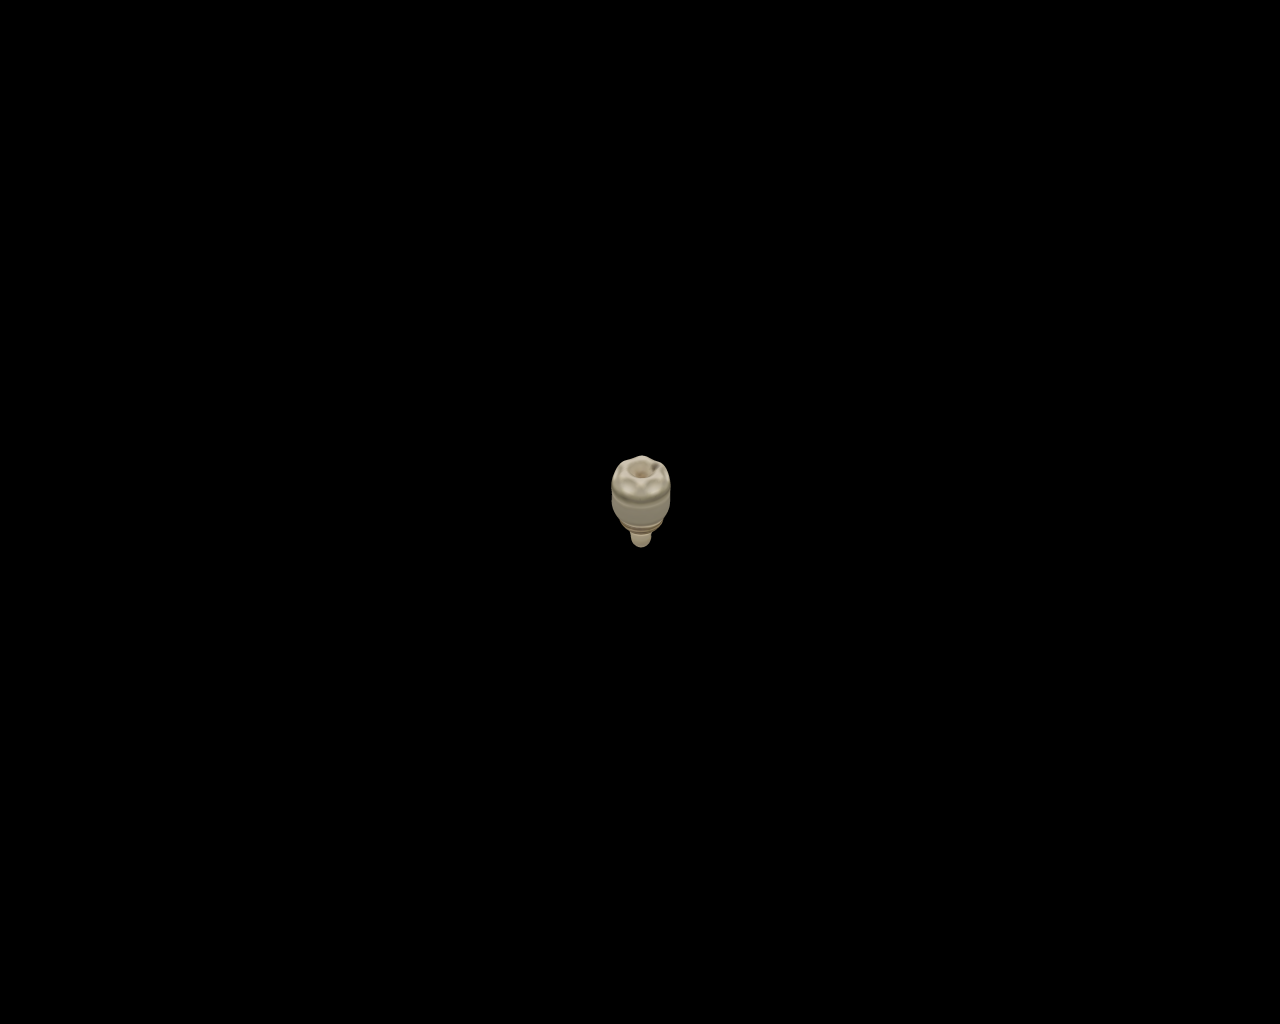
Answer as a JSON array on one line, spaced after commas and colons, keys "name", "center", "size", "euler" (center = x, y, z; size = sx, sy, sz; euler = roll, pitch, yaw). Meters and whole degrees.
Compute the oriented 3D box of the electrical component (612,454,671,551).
[{"name": "electrical component", "center": [0.001, -0.003, 0.650], "size": [0.035, 0.061, 0.035], "euler": [0, 40, 0]}]
